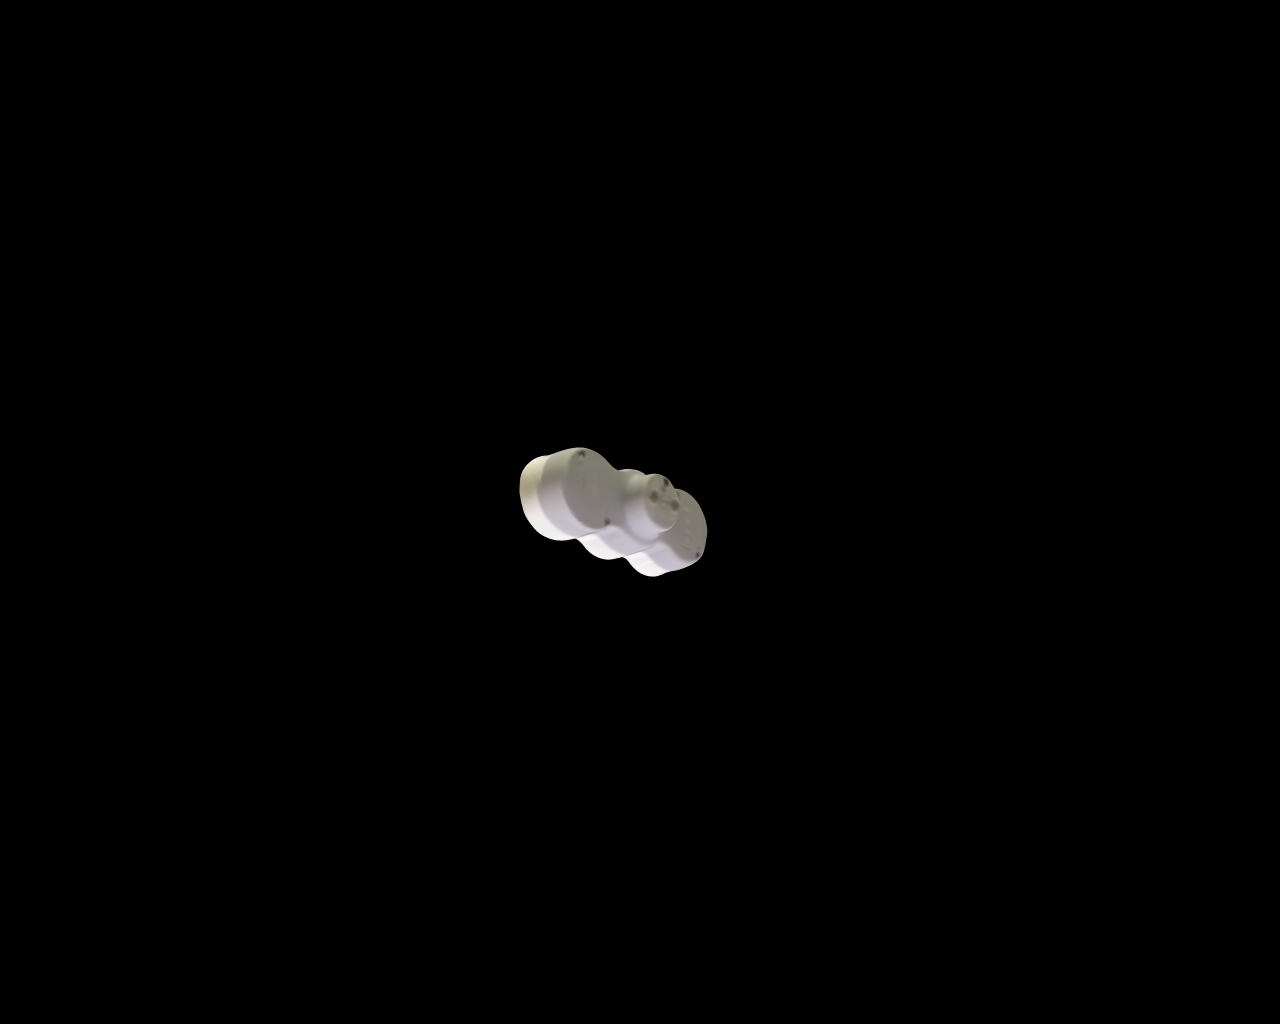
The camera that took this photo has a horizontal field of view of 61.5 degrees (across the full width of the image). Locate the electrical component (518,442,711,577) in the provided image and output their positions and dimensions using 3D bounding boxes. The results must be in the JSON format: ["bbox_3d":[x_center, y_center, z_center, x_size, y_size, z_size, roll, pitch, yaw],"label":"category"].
[{"bbox_3d":[0.001,-0.003,0.650,0.073,0.052,0.138,-17,-27,37],"label":"electrical component"}]
